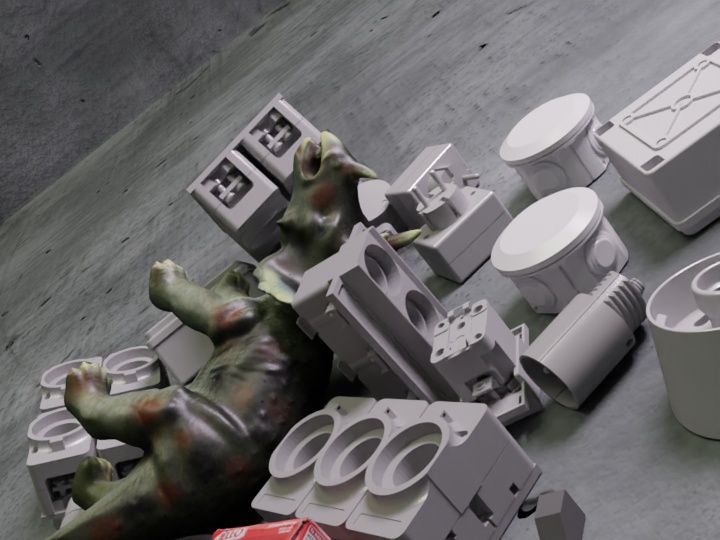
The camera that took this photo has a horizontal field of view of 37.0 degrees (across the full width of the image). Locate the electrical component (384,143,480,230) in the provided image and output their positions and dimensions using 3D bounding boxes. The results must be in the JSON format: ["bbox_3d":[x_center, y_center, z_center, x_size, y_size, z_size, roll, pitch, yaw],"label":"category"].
[{"bbox_3d":[0.073,-0.072,0.926,0.065,0.047,0.077,-49,23,-23],"label":"electrical component"}]

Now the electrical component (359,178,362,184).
[{"bbox_3d":[-0.048,-0.052,1.063,0.121,0.063,0.078,-40,21,-1],"label":"electrical component"}]

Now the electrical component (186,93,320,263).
[{"bbox_3d":[-0.075,-0.068,0.927,0.105,0.060,0.186,-47,-6,-5],"label":"electrical component"}]

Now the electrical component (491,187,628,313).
[{"bbox_3d":[0.131,-0.012,0.707,0.080,0.051,0.080,-33,22,15],"label":"electrical component"}]

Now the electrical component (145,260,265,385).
[{"bbox_3d":[-0.124,0.046,0.954,0.109,0.056,0.109,-39,-3,1],"label":"electrical component"}]

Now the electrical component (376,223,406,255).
[{"bbox_3d":[0.000,0.000,0.891,0.078,0.058,0.057,-34,19,13],"label":"electrical component"}]

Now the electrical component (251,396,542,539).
[{"bbox_3d":[0.014,0.122,0.615,0.150,0.061,0.089,-7,38,54],"label":"electrical component"}]

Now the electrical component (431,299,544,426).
[{"bbox_3d":[0.075,0.056,0.644,0.042,0.063,0.081,-31,23,24],"label":"electrical component"}]

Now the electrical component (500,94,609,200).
[{"bbox_3d":[0.154,-0.096,0.836,0.080,0.051,0.080,-33,22,15],"label":"electrical component"}]

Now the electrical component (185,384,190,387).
[{"bbox_3d":[-0.125,0.120,0.873,0.077,0.043,0.079,-23,26,35],"label":"electrical component"}]

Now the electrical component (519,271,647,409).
[{"bbox_3d":[0.134,0.036,0.616,0.081,0.043,0.043,-45,22,-14],"label":"electrical component"}]

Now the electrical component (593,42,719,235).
[{"bbox_3d":[0.223,-0.088,0.700,0.109,0.056,0.108,-37,21,7],"label":"electrical component"}]

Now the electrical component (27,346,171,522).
[{"bbox_3d":[-0.220,0.129,0.928,0.105,0.060,0.186,-12,21,-6],"label":"electrical component"}]

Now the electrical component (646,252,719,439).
[{"bbox_3d":[0.194,0.030,0.535,0.099,0.064,0.099,-24,16,7],"label":"electrical component"}]

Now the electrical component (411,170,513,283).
[{"bbox_3d":[0.070,-0.042,0.831,0.066,0.076,0.047,-43,21,-10],"label":"electrical component"}]

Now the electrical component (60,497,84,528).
[{"bbox_3d":[-0.204,0.204,0.822,0.055,0.055,0.047,-29,27,25],"label":"electrical component"}]

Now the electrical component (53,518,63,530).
[{"bbox_3d":[-0.246,0.194,0.923,0.043,0.043,0.081,-38,21,4],"label":"electrical component"}]

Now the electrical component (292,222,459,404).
[{"bbox_3d":[0.018,0.041,0.689,0.063,0.121,0.078,-30,23,30],"label":"electrical component"}]

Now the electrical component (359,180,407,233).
[{"bbox_3d":[-0.026,-0.031,0.954,0.138,0.073,0.052,-42,43,-7],"label":"electrical component"}]
